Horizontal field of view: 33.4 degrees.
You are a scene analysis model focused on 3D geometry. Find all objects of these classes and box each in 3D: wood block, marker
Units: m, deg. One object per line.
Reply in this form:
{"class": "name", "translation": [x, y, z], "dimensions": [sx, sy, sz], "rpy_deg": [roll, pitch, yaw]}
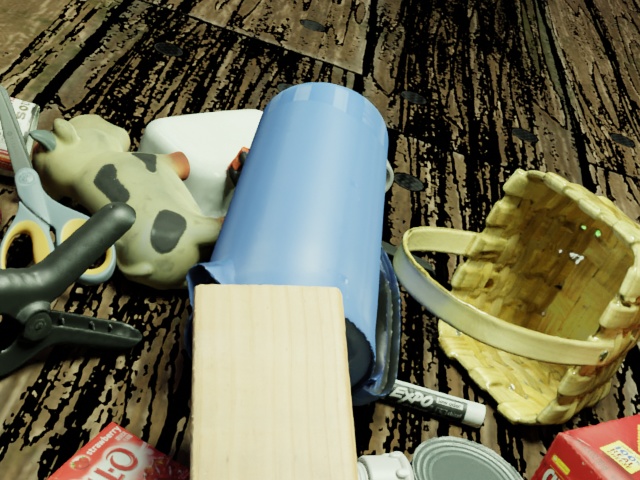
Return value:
{"class": "wood block", "translation": [-0.029, 0.133, 0.599], "dimensions": [0.090, 0.091, 0.206], "rpy_deg": [1, 50, -7]}
{"class": "marker", "translation": [0.069, 0.120, 0.826], "dimensions": [0.121, 0.020, 0.020], "rpy_deg": [17, 30, -5]}

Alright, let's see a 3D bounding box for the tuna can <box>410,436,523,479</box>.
{"class": "tuna can", "translation": [0.098, 0.177, 0.734], "dimensions": [0.086, 0.034, 0.086], "rpy_deg": [15, 30, -9]}

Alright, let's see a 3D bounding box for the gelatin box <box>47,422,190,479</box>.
{"class": "gelatin box", "translation": [-0.122, 0.157, 0.638], "dimensions": [0.073, 0.030, 0.089], "rpy_deg": [28, 30, 14]}

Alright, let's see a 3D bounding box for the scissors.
{"class": "scissors", "translation": [-0.208, -0.039, 0.829], "dimensions": [0.096, 0.016, 0.202], "rpy_deg": [0, 62, -11]}

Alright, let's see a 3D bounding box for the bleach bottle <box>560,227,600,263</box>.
{"class": "bleach bottle", "translation": [0.338, 0.028, 1.102], "dimensions": [0.250, 0.068, 0.102], "rpy_deg": [19, 28, -7]}

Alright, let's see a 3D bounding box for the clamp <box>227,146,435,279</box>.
{"class": "clamp", "translation": [0.007, -0.004, 0.934], "dimensions": [0.210, 0.036, 0.164], "rpy_deg": [47, 32, 10]}

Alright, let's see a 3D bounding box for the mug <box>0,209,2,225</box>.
{"class": "mug", "translation": [-0.292, -0.041, 0.819], "dimensions": [0.117, 0.093, 0.081], "rpy_deg": [42, 13, -47]}

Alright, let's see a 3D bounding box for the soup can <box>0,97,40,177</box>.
{"class": "soup can", "translation": [-0.299, -0.097, 0.915], "dimensions": [0.102, 0.069, 0.068], "rpy_deg": [15, 30, -12]}

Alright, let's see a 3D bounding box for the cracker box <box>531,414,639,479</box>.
{"class": "cracker box", "translation": [0.281, 0.199, 0.771], "dimensions": [0.213, 0.072, 0.164], "rpy_deg": [-4, 38, -37]}

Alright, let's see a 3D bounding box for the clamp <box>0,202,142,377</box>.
{"class": "clamp", "translation": [-0.191, 0.055, 0.722], "dimensions": [0.171, 0.120, 0.039], "rpy_deg": [-27, 37, -25]}

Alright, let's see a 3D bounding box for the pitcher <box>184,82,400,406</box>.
{"class": "pitcher", "translation": [-0.005, 0.001, 0.809], "dimensions": [0.145, 0.149, 0.242], "rpy_deg": [5, 48, 7]}
